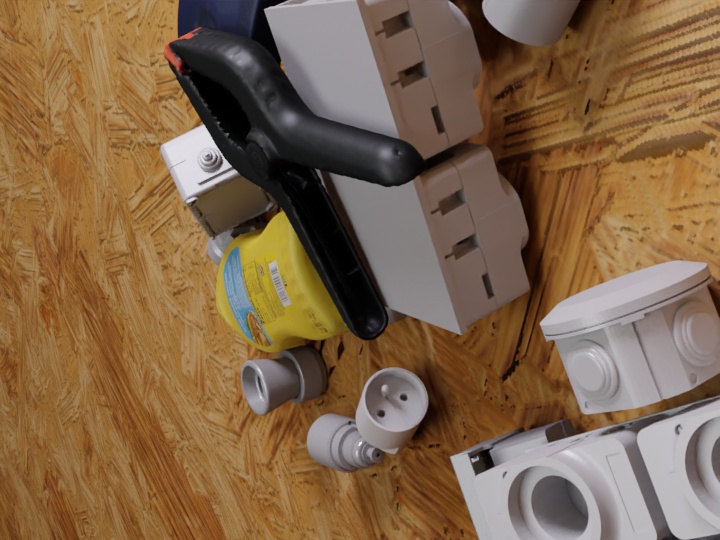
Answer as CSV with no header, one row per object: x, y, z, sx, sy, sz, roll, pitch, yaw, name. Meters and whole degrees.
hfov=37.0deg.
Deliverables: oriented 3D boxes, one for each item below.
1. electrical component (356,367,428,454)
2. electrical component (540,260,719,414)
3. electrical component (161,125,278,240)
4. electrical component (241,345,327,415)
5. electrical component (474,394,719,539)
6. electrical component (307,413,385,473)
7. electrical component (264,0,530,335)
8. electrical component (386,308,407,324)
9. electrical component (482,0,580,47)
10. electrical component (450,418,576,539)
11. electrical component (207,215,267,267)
0.019,0.099,0.735,0.081,0.043,0.043,103,143,-67,electrical component
0.128,0.030,0.497,0.080,0.080,0.051,-21,90,59,electrical component
-0.109,-0.076,0.821,0.061,0.062,0.096,63,178,20,electrical component
-0.060,0.086,0.852,0.045,0.055,0.045,31,128,50,electrical component
0.147,0.116,0.474,0.186,0.060,0.105,-27,79,43,electrical component
-0.007,0.131,0.799,0.078,0.040,0.040,3,105,58,electrical component
0.025,-0.069,0.605,0.105,0.060,0.186,18,132,58,electrical component
0.000,0.000,0.701,0.043,0.079,0.077,-7,99,18,electrical component
0.093,-0.152,0.511,0.043,0.043,0.081,57,145,28,electrical component
0.106,0.148,0.593,0.063,0.079,0.121,-24,81,30,electrical component
-0.100,-0.027,0.886,0.040,0.040,0.046,61,141,22,electrical component
